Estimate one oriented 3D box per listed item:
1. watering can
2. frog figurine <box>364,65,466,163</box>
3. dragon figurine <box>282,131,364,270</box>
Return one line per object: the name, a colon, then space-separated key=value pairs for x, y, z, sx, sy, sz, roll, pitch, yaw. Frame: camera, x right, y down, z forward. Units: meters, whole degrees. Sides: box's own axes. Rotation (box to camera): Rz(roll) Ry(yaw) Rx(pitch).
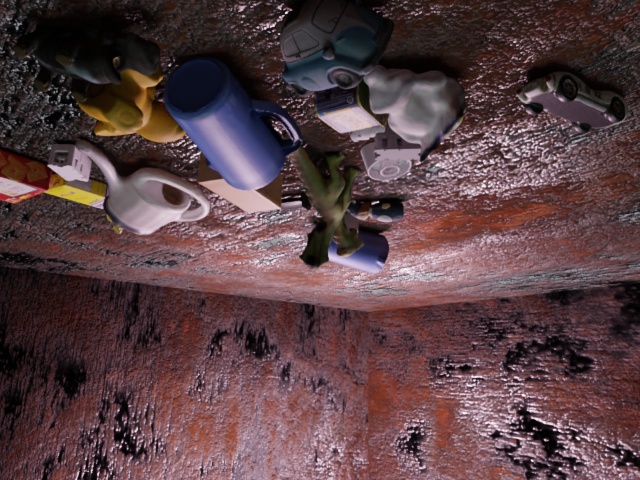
watering can: x=-0.429 y=-0.113 z=1.196 sx=0.221 sy=0.106 sz=0.344 roll=-28 pitch=141 yaw=37
frog figurine: x=0.139 y=-0.218 z=0.795 sx=0.159 sy=0.124 sz=0.136 roll=39 pitch=165 yaw=-2
dragon figurine: x=0.003 y=-0.056 z=1.115 sx=0.122 sy=0.245 sz=0.407 roll=-1 pitch=167 yaw=28
